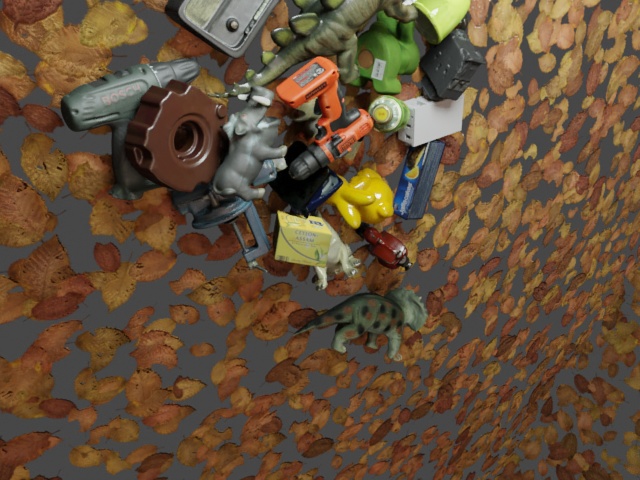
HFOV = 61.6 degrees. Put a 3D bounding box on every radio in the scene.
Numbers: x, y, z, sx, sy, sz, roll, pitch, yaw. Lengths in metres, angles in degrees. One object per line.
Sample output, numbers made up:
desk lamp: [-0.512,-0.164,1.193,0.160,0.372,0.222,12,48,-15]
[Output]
radio: [-0.129,-0.416,0.859,0.131,0.073,0.229,32,96,-43]

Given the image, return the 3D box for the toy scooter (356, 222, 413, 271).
toy scooter: [0.174,0.028,1.309,0.075,0.135,0.183,-53,135,-1]

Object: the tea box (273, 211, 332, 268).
tea box: [-0.039,-0.005,1.027,0.098,0.170,0.068,9,100,-10]

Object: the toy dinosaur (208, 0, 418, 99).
toy dinosaur: [0.018,-0.369,0.909,0.471,0.105,0.198,-44,150,3]

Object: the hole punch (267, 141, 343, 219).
hole punch: [-0.029,-0.120,1.078,0.116,0.142,0.092,-48,161,14]

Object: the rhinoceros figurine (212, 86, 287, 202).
rhinoceros figurine: [-0.120,-0.157,0.888,0.112,0.073,0.190,18,97,-37]

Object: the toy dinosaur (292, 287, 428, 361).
toy dinosaur: [0.130,0.198,1.396,0.404,0.131,0.192,15,93,-37]

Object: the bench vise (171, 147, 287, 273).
bench vise: [-0.147,-0.059,1.010,0.224,0.129,0.240,-26,111,-14]

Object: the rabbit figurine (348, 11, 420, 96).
rabbit figurine: [0.138,-0.378,1.083,0.170,0.121,0.158,-24,123,-48]

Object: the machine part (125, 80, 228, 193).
machine part: [-0.221,-0.162,0.860,0.179,0.056,0.179,-29,129,-44]

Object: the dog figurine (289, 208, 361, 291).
dog figurine: [0.001,-0.005,1.202,0.121,0.172,0.190,-26,98,-3]

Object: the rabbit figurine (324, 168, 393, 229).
rabbit figurine: [0.065,-0.088,1.166,0.173,0.162,0.121,20,115,-25]

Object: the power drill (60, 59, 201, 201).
power drill: [-0.285,-0.177,0.876,0.232,0.086,0.207,-24,132,-35]

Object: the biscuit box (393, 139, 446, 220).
biscuit box: [0.237,-0.149,1.305,0.063,0.059,0.202,-3,116,-38]

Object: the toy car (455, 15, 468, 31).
toy car: [0.271,-0.520,1.118,0.089,0.053,0.201,-16,128,-17]

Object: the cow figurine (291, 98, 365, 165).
cow figurine: [0.015,-0.241,1.065,0.194,0.086,0.127,20,107,-41]

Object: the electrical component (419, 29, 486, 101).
electrical component: [0.275,-0.367,1.152,0.058,0.115,0.134,2,142,-32]
